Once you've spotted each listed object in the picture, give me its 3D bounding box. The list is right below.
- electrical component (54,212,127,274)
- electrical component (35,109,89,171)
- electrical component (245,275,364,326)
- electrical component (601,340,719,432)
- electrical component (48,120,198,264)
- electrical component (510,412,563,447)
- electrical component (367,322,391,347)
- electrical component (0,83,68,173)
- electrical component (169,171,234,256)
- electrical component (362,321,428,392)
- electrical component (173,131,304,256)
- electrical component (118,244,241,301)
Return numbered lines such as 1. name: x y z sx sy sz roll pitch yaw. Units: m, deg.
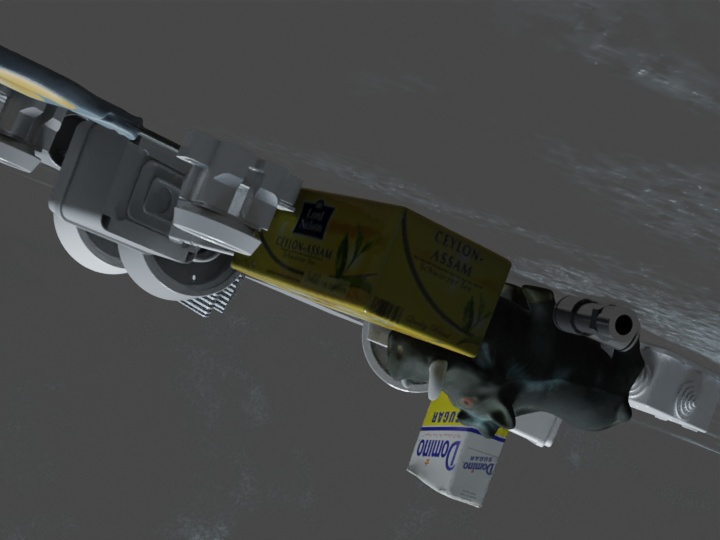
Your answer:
1. electrical component: -0.206 -0.050 0.939 0.108 0.108 0.060 24 169 -28
2. electrical component: -0.247 -0.107 0.800 0.077 0.043 0.079 18 174 44
3. electrical component: -0.033 0.009 1.110 0.105 0.060 0.186 18 175 39
4. electrical component: 0.228 0.087 0.854 0.100 0.048 0.100 24 176 -37
5. electrical component: -0.167 -0.057 0.803 0.057 0.078 0.113 16 174 31
6. electrical component: 0.184 0.119 1.099 0.056 0.108 0.108 24 176 6
7. electrical component: 0.031 0.021 0.805 0.043 0.077 0.079 23 176 -27
8. electrical component: -0.235 -0.101 0.722 0.058 0.057 0.078 20 176 18
9. electrical component: -0.081 -0.037 0.786 0.096 0.061 0.062 15 180 -30
10. electrical component: 0.060 0.065 1.067 0.108 0.108 0.060 21 -178 10
11. electrical component: -0.081 -0.044 0.669 0.078 0.057 0.058 24 175 -29
12. electrical component: -0.142 -0.027 0.903 0.108 0.108 0.060 24 170 -27
